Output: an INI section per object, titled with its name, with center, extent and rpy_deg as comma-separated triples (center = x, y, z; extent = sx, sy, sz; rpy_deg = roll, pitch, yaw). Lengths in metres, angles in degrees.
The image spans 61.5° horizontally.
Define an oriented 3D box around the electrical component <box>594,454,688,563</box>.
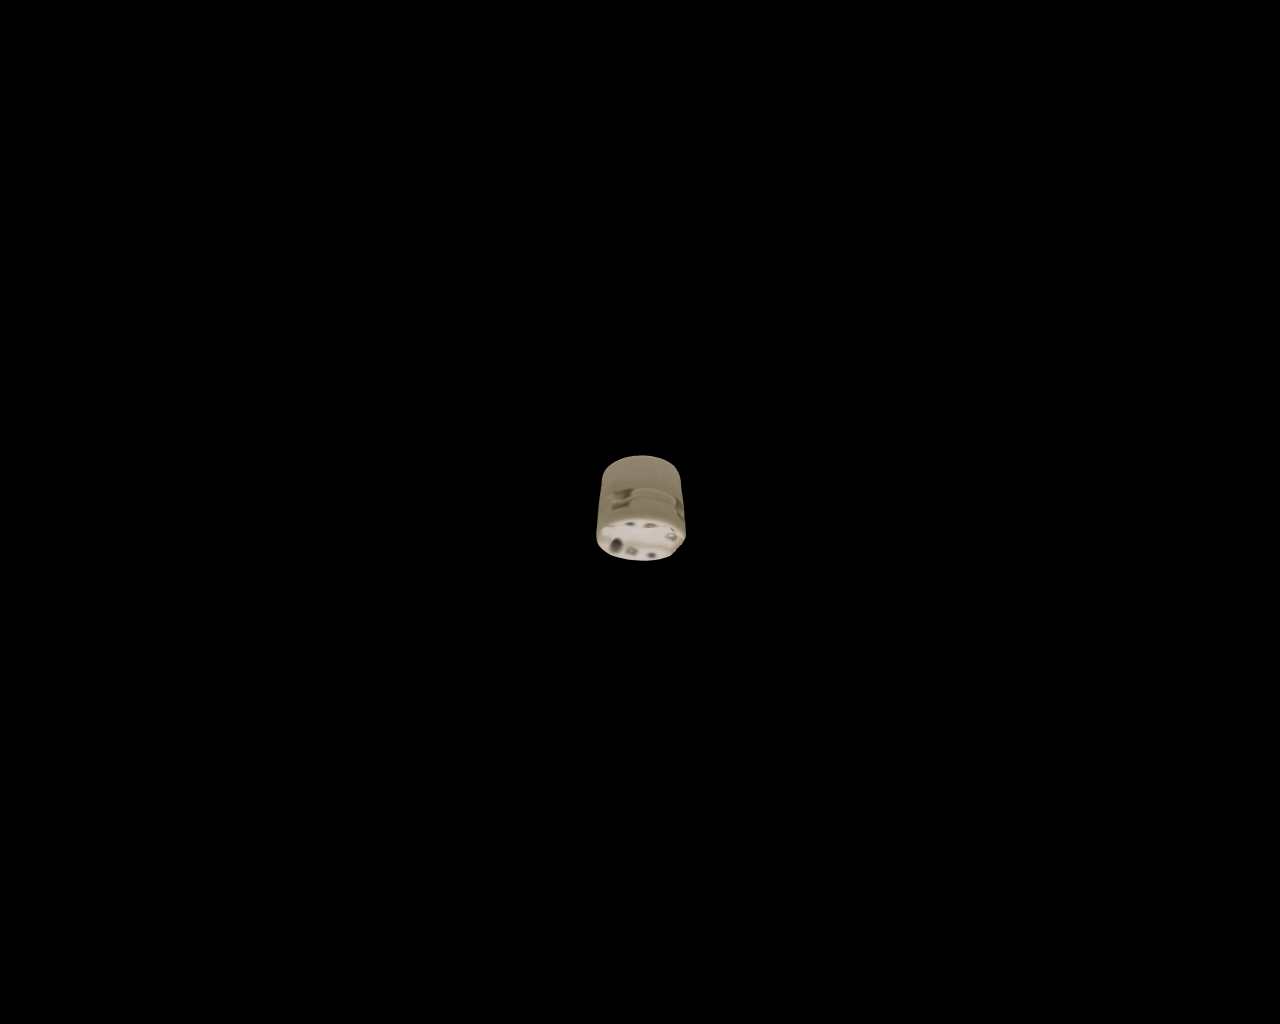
[electrical component]
center = 0.001, -0.003, 0.650
extent = 0.055, 0.047, 0.055
rpy_deg = 0, -31, 0
